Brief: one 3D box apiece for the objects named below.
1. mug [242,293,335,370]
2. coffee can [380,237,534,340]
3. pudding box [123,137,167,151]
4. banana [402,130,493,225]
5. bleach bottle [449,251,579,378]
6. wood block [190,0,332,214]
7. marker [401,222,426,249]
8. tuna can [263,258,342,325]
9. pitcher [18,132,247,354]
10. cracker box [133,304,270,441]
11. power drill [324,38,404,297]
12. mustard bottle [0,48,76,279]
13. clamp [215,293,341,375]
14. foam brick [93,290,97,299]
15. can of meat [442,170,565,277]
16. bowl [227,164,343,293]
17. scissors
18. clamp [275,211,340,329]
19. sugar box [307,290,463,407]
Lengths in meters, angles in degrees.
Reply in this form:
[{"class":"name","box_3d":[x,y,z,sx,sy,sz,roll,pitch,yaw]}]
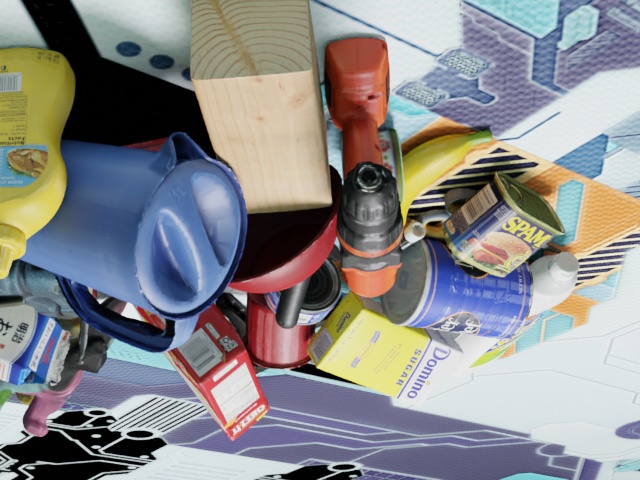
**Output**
[{"class":"mug","box_3d":[-0.034,0.093,1.251,0.117,0.093,0.081,5,121,3]},{"class":"coffee can","box_3d":[0.153,0.054,1.200,0.140,0.103,0.103,10,150,-24]},{"class":"pudding box","box_3d":[-0.161,-0.051,1.035,0.090,0.039,0.113,-9,152,12]},{"class":"banana","box_3d":[0.093,-0.052,1.060,0.069,0.037,0.198,10,150,-23]},{"class":"bleach bottle","box_3d":[0.230,0.084,1.290,0.102,0.068,0.251,-20,161,-28]},{"class":"wood block","box_3d":[-0.043,-0.111,0.874,0.090,0.091,0.206,-4,153,3]},{"class":"marker","box_3d":[0.079,0.008,1.181,0.020,0.020,0.121,10,158,-23]},{"class":"tuna can","box_3d":[-0.019,0.050,1.196,0.086,0.086,0.034,7,150,-19]},{"class":"pitcher","box_3d":[-0.193,-0.012,0.912,0.243,0.149,0.145,13,156,34]},{"class":"cracker box","box_3d":[-0.141,0.125,1.247,0.072,0.164,0.213,-37,156,-12]},{"class":"power drill","box_3d":[0.035,-0.067,0.862,0.057,0.187,0.184,-2,154,0]},{"class":"mustard bottle","box_3d":[-0.248,-0.059,0.844,0.096,0.191,0.058,-5,153,4]},{"class":"clamp","box_3d":[-0.079,0.120,1.381,0.164,0.036,0.210,10,147,-20]},{"class":"foam brick","box_3d":[-0.289,0.036,1.180,0.078,0.053,0.051,-6,153,4]},{"class":"can of meat","box_3d":[0.186,-0.013,1.097,0.101,0.057,0.084,24,124,-41]},{"class":"bowl","box_3d":[-0.041,-0.003,0.998,0.162,0.162,0.055,-15,129,23]},{"class":"scissors","box_3d":[0.183,-0.007,1.179,0.096,0.016,0.201,-21,147,30]},{"class":"clamp","box_3d":[-0.007,0.001,1.117,0.039,0.120,0.172,20,134,11]},{"class":"sugar box","box_3d":[0.079,0.131,1.252,0.176,0.048,0.093,26,110,-33]}]
